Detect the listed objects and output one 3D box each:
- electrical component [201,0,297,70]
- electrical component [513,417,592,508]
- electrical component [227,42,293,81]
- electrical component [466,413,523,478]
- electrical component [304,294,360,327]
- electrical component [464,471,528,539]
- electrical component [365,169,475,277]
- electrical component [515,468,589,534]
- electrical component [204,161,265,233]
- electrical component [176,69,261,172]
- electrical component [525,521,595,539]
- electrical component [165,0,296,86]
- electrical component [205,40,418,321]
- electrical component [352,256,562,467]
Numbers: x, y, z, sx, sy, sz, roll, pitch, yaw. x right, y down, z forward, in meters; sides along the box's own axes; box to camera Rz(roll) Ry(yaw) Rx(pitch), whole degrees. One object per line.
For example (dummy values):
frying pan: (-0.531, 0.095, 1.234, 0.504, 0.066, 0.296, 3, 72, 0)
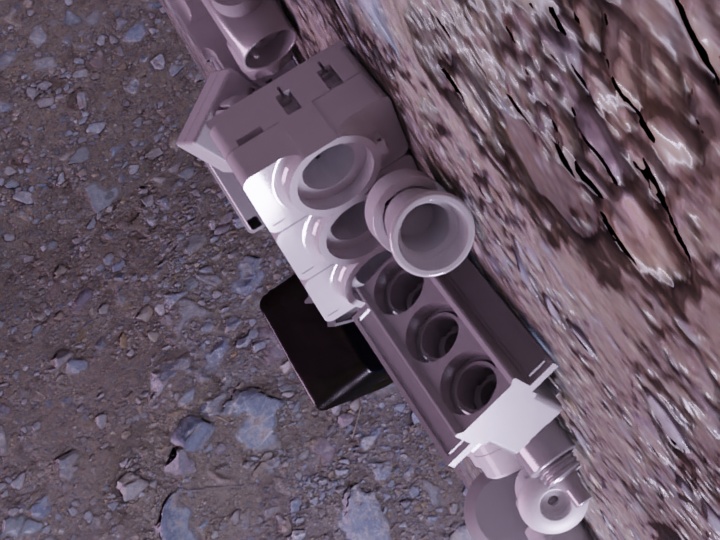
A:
electrical component: (-0.082, -0.186, 0.728, 0.077, 0.044, 0.079, 57, 177, 14)
electrical component: (0.118, 0.116, 0.656, 0.061, 0.035, 0.035, 54, 176, 19)
electrical component: (-0.080, -0.176, 0.797, 0.062, 0.043, 0.043, 61, 176, -35)
electrical component: (0.088, 0.099, 0.780, 0.073, 0.052, 0.138, 59, 177, -2)
electrical component: (0.000, 0.000, 0.812, 0.121, 0.063, 0.078, 1, -95, -81)
electrical component: (0.129, 0.204, 0.918, 0.080, 0.080, 0.051, 57, -179, 11)
electrical component: (0.029, -0.026, 0.556, 0.045, 0.045, 0.055, 59, 177, -24)
electrical component: (0.127, 0.148, 0.738, 0.048, 0.048, 0.062, 59, -176, -12)
electrical component: (-0.108, -0.114, 1.240, 0.108, 0.109, 0.056, 58, 174, -5)
electrical component: (-0.093, -0.112, 0.809, 0.047, 0.065, 0.077, 29, 171, -29)
electrical component: (0.168, 0.236, 0.859, 0.077, 0.044, 0.079, 56, 163, 26)
electrical component: (-0.100, -0.183, 0.897, 0.186, 0.060, 0.105, 60, 176, -34)
electrical component: (-0.013, -0.043, 0.626, 0.061, 0.089, 0.150, 56, 176, 36)
electrical component: (0.057, 0.044, 0.612, 0.063, 0.078, 0.121, 30, -161, -45)
